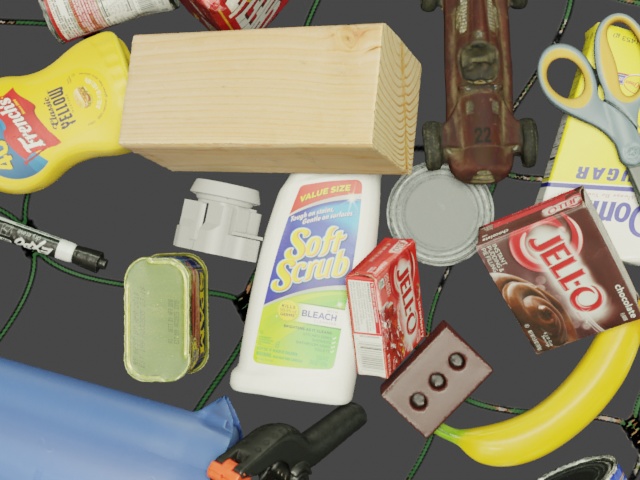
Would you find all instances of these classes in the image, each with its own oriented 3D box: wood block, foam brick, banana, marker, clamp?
[{"bbox_3d":[-0.037,-0.103,0.809,0.206,0.090,0.091,2,80,24],"label":"wood block"},{"bbox_3d":[0.093,0.111,0.857,0.053,0.051,0.078,43,92,2],"label":"foam brick"},{"bbox_3d":[0.190,0.126,0.856,0.198,0.037,0.069,-34,98,0],"label":"banana"},{"bbox_3d":[-0.235,0.001,0.892,0.121,0.020,0.020,19,91,3],"label":"marker"},{"bbox_3d":[-0.020,0.171,0.820,0.039,0.171,0.120,13,79,30],"label":"clamp"}]

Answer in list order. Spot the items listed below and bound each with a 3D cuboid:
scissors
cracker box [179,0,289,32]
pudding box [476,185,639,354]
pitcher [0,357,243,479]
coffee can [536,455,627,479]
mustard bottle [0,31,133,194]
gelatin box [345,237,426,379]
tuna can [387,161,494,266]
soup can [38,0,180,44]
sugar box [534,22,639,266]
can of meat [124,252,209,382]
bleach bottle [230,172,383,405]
[{"bbox_3d":[0.220,-0.073,0.824,0.096,0.016,0.202,-3,90,8],"label":"scissors"},{"bbox_3d":[-0.022,-0.253,0.810,0.072,0.164,0.214,42,92,5],"label":"cracker box"},{"bbox_3d":[0.186,0.024,0.828,0.090,0.039,0.113,-23,115,24],"label":"pudding box"},{"bbox_3d":[-0.193,0.182,0.836,0.243,0.149,0.145,17,130,6],"label":"pitcher"},{"bbox_3d":[0.216,0.253,0.824,0.103,0.103,0.140,-29,88,2],"label":"coffee can"},{"bbox_3d":[-0.235,-0.091,0.873,0.191,0.058,0.096,-23,87,3],"label":"mustard bottle"},{"bbox_3d":[0.053,0.052,0.834,0.030,0.073,0.089,6,116,29],"label":"gelatin box"},{"bbox_3d":[0.097,-0.022,0.866,0.086,0.033,0.086,0,90,3],"label":"tuna can"},{"bbox_3d":[-0.172,-0.206,0.865,0.102,0.068,0.068,-16,89,2],"label":"soup can"},{"bbox_3d":[0.236,-0.075,0.853,0.093,0.048,0.176,16,89,3],"label":"sugar box"},{"bbox_3d":[-0.123,0.061,0.853,0.057,0.084,0.102,-1,89,3],"label":"can of meat"},{"bbox_3d":[-0.006,0.001,0.859,0.102,0.068,0.251,7,87,7],"label":"bleach bottle"}]
